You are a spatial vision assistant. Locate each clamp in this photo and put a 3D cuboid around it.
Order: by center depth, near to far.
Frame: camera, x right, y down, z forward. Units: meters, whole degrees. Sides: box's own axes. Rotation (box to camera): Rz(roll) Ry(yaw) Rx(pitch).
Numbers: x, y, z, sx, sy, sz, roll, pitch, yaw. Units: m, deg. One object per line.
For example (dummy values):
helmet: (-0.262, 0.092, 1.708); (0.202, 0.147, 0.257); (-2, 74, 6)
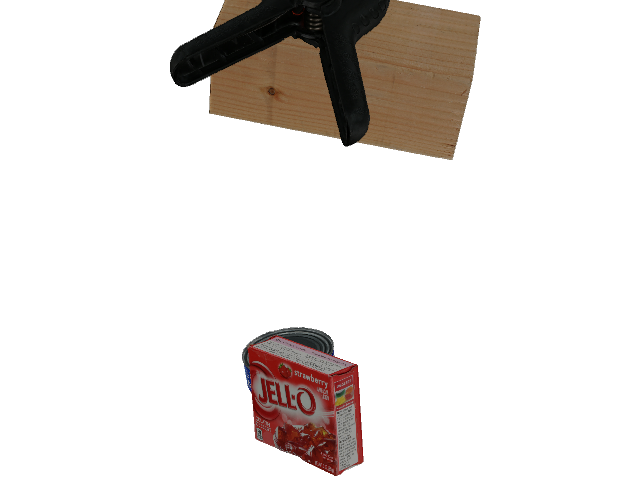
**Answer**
clamp: (0.002, -0.129, 0.644); (0.120, 0.171, 0.039); (31, -28, 7)

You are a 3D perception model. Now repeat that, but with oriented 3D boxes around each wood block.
wood block: (0.020, -0.144, 0.881); (0.206, 0.090, 0.091); (11, -43, 3)

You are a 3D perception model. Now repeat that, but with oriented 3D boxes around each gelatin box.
gelatin box: (-0.012, 0.112, 0.736); (0.030, 0.073, 0.089); (-17, 21, -40)

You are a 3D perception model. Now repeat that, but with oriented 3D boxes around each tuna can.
tuna can: (-0.028, 0.116, 0.990); (0.086, 0.034, 0.086); (-7, 24, 3)
